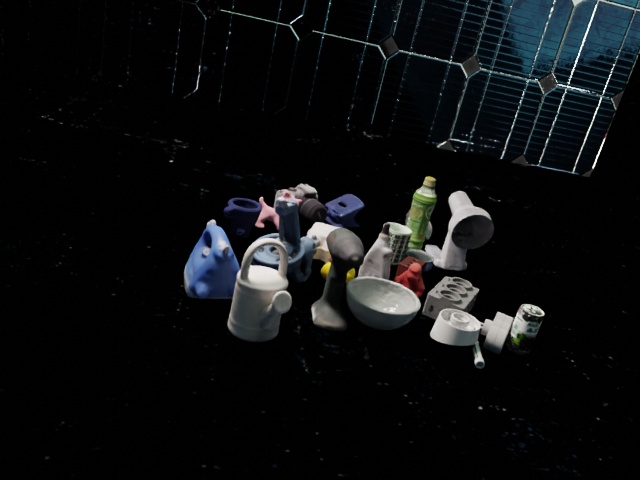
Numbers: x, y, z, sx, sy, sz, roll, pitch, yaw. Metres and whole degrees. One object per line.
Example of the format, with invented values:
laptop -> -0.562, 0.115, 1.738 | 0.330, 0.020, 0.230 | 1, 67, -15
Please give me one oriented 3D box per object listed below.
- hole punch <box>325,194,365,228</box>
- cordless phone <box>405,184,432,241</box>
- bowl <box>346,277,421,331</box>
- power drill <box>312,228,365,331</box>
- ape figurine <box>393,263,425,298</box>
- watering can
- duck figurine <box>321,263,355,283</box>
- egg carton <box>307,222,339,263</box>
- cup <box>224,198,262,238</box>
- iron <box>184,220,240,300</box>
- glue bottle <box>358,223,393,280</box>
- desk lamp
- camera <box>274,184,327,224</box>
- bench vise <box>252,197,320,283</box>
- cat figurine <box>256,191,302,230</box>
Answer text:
hole punch -> 0.074, -0.092, 1.796 | 0.101, 0.091, 0.108 | -2, 26, -33
cordless phone -> 0.331, -0.098, 1.833 | 0.094, 0.185, 0.148 | 17, 22, 10
bowl -> 0.130, 0.148, 1.246 | 0.167, 0.075, 0.167 | 12, 21, -4
power drill -> 0.041, 0.077, 1.188 | 0.076, 0.208, 0.229 | 9, 21, -9
ape figurine -> 0.222, 0.099, 1.400 | 0.077, 0.092, 0.076 | 23, 23, 25
watering can -> -0.106, 0.091, 1.086 | 0.172, 0.194, 0.101 | 27, 25, 32
duck figurine -> 0.052, 0.055, 1.419 | 0.077, 0.086, 0.105 | 30, 27, 36
egg carton -> 0.014, 0.006, 1.544 | 0.107, 0.069, 0.150 | 15, 21, 5
cup -> -0.214, -0.052, 1.520 | 0.091, 0.095, 0.118 | 26, 25, 30
iron -> -0.231, 0.029, 1.240 | 0.119, 0.141, 0.257 | 4, 23, -23
glue bottle -> 0.144, 0.039, 1.393 | 0.077, 0.173, 0.037 | 28, 26, 35
desk lamp -> 0.393, -0.021, 1.634 | 0.118, 0.213, 0.203 | 8, 22, -12
camera -> -0.049, -0.108, 1.748 | 0.144, 0.101, 0.136 | -2, 26, -35
bench vise -> -0.078, -0.004, 1.306 | 0.121, 0.220, 0.208 | 19, 22, 15
cat figurine -> -0.117, -0.090, 1.640 | 0.128, 0.118, 0.067 | 9, 22, -11
